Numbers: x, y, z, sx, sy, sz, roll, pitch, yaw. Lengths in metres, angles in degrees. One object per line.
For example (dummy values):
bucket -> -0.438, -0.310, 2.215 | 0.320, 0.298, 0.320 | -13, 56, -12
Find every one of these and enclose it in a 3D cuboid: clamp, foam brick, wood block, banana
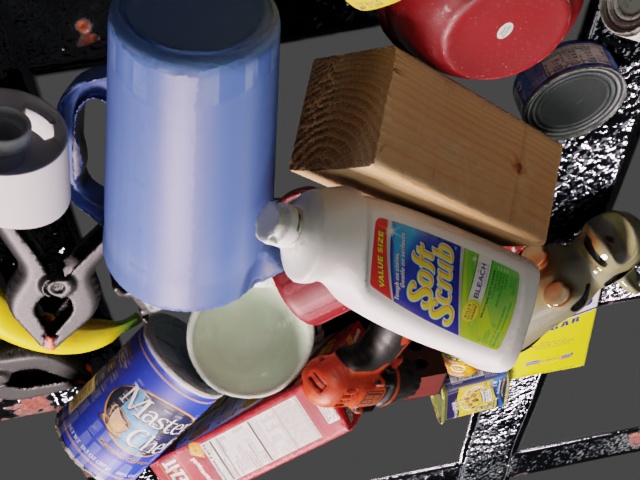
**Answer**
clamp -> -0.230, 0.023, 0.891 | 0.120, 0.039, 0.172 | 13, 125, -19
clamp -> -0.323, 0.126, 1.025 | 0.209, 0.036, 0.165 | 13, 138, -39
foam brick -> 0.099, 0.125, 1.144 | 0.053, 0.078, 0.051 | -9, 145, -11
wood block -> 0.087, -0.065, 0.823 | 0.205, 0.091, 0.090 | 21, 166, -41
banana -> -0.259, 0.069, 0.971 | 0.197, 0.037, 0.070 | 21, 107, -45

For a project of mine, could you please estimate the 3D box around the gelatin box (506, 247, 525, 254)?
gelatin box -> 0.152, 0.005, 1.029 | 0.073, 0.030, 0.089 | 15, 136, -36

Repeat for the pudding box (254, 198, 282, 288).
pudding box -> -0.006, 0.001, 0.959 | 0.113, 0.039, 0.090 | -4, 143, -20

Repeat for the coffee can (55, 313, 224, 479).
coffee can -> -0.172, 0.155, 1.034 | 0.140, 0.103, 0.102 | -45, 138, 15

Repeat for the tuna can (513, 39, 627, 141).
tuna can -> 0.200, -0.121, 0.860 | 0.086, 0.034, 0.086 | -10, 146, -7

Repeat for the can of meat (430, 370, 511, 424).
can of meat -> 0.174, 0.166, 1.249 | 0.084, 0.057, 0.102 | -13, 146, -3

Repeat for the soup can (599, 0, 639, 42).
soup can -> 0.265, -0.171, 0.780 | 0.102, 0.068, 0.069 | 8, 140, -29

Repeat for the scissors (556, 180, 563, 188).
scissors -> 0.128, -0.032, 0.952 | 0.201, 0.016, 0.096 | 14, 111, -35

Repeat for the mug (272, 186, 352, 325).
mug -> 0.004, 0.010, 0.878 | 0.082, 0.093, 0.117 | -29, 109, 19

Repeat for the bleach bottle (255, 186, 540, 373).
bleach bottle -> 0.056, 0.027, 0.800 | 0.250, 0.102, 0.068 | 18, 178, -37

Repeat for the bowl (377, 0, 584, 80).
bowl -> 0.123, -0.164, 0.750 | 0.162, 0.055, 0.162 | -10, 146, -7

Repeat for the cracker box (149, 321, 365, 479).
cracker box -> -0.048, 0.181, 1.101 | 0.214, 0.072, 0.164 | -31, -175, 22

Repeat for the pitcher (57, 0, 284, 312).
pitcher -> -0.101, -0.072, 0.751 | 0.149, 0.145, 0.243 | -16, 145, -20

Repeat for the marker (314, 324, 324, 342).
marker -> -0.008, 0.066, 1.069 | 0.020, 0.020, 0.121 | -12, 147, -4

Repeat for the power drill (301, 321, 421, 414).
power drill -> 0.084, 0.081, 0.978 | 0.188, 0.057, 0.184 | -54, 154, 16

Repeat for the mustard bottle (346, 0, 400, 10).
mustard bottle -> 0.006, -0.216, 0.627 | 0.096, 0.058, 0.191 | -30, 144, 25

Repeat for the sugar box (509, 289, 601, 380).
sugar box -> 0.252, 0.091, 1.177 | 0.093, 0.048, 0.176 | -12, 148, 0
